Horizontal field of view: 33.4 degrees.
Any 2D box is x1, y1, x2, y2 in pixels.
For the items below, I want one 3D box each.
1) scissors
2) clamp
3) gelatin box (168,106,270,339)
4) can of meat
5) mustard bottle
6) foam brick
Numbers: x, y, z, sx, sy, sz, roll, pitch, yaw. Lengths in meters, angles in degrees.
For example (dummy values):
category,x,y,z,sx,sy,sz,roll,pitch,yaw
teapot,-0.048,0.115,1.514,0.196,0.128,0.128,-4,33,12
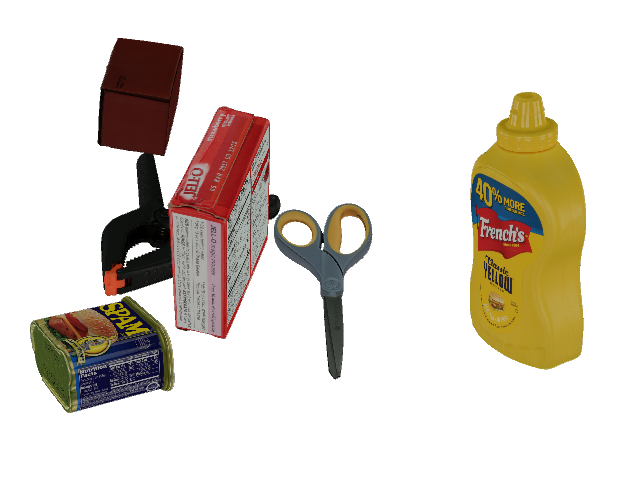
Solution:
category,x,y,z,sx,sy,sz,roll,pitch,yaw
scissors,-0.008,0.033,0.899,0.096,0.016,0.201,11,42,9
clamp,-0.160,-0.018,1.057,0.165,0.036,0.209,24,40,21
gelatin box,-0.049,-0.008,0.522,0.030,0.073,0.089,12,-43,8
can of meat,-0.176,0.090,0.852,0.083,0.057,0.102,-12,23,-29
mustard bottle,0.145,-0.011,0.752,0.058,0.192,0.096,-16,29,-23
foam brick,-0.136,-0.110,0.810,0.053,0.051,0.078,9,40,-4
